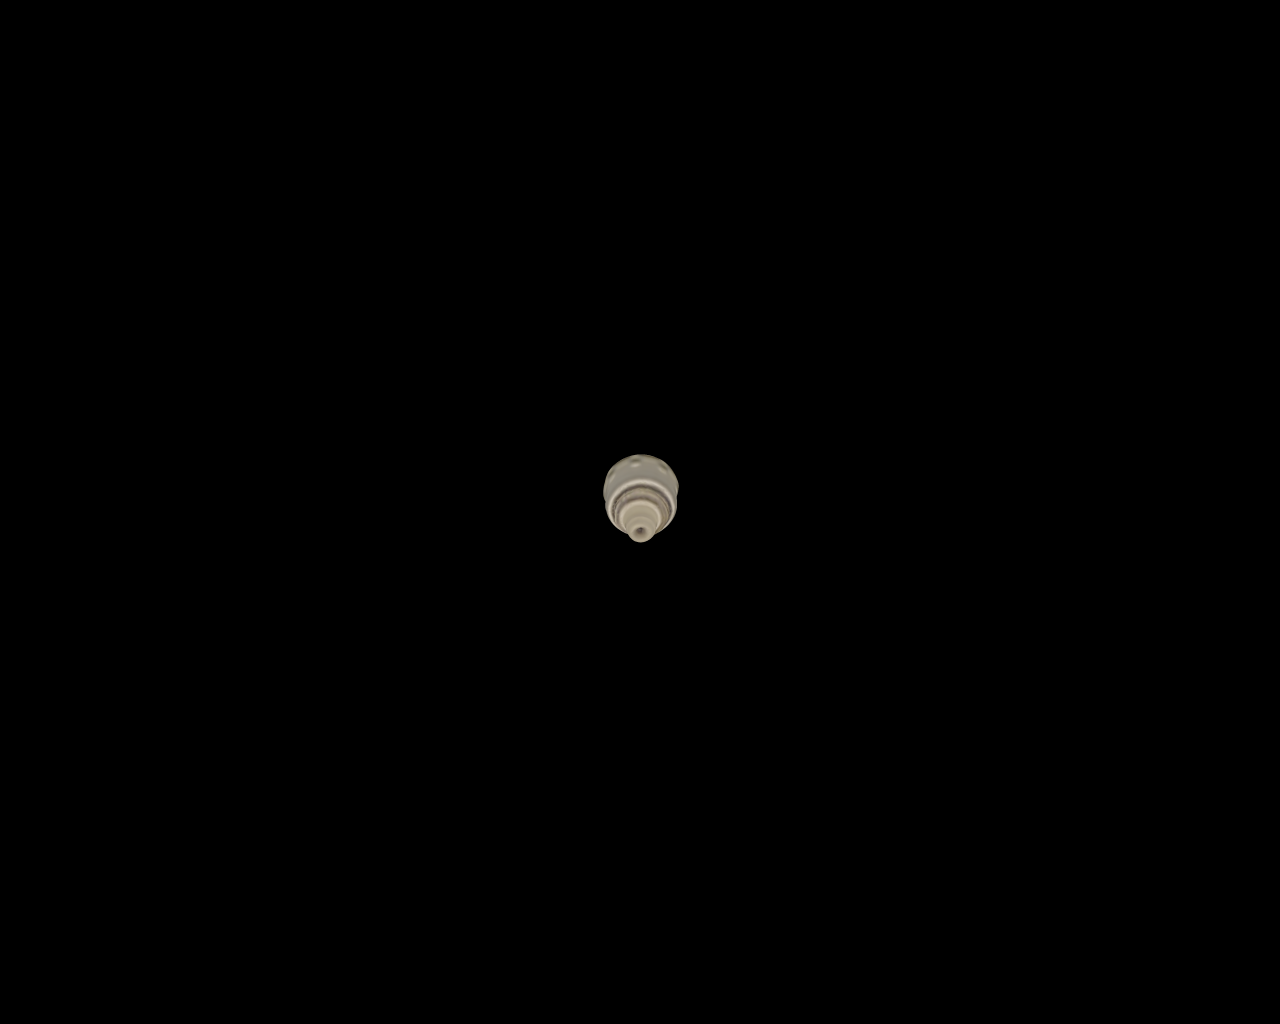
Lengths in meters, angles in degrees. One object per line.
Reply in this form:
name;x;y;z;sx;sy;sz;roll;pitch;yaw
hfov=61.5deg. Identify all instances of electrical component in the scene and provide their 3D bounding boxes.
electrical component;0.001;-0.003;0.650;0.048;0.048;0.062;0;30;0
